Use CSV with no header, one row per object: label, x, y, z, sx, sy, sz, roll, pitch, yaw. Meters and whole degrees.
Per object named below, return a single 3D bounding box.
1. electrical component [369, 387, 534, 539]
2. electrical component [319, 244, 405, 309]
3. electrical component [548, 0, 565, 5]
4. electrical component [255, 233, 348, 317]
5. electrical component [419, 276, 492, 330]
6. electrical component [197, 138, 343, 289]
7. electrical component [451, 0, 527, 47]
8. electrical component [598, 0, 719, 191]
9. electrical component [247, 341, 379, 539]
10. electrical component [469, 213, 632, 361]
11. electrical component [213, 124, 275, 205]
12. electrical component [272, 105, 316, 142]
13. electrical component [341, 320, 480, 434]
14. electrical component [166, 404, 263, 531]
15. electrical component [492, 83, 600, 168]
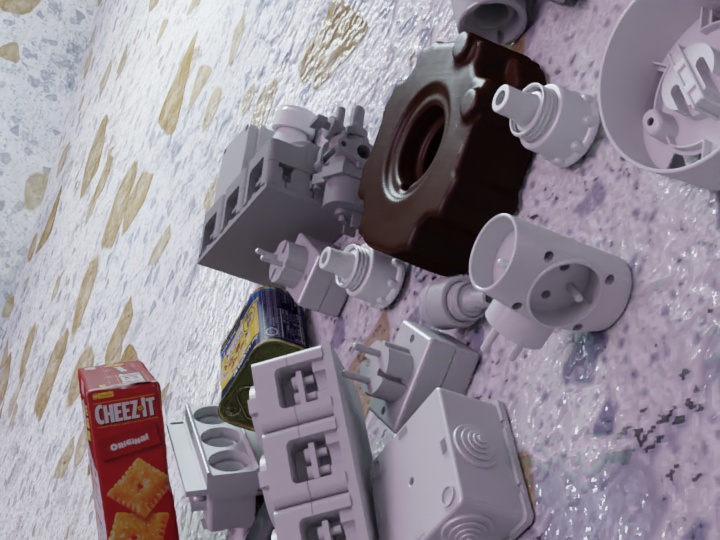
electrical component,0.049,0.129,0.633,0.099,0.048,0.099,-54,29,33
electrical component,0.000,0.000,0.817,0.048,0.062,0.048,-45,35,44
electrical component,0.118,-0.215,0.732,0.047,0.066,0.076,-65,-4,13
electrical component,-0.052,-0.002,0.911,0.047,0.077,0.065,-66,24,11
electrical component,0.066,0.021,0.696,0.061,0.035,0.035,-11,63,60
electrical component,-0.076,-0.051,0.983,0.150,0.089,0.061,-41,38,49
electrical component,0.093,-0.192,0.774,0.055,0.055,0.047,-44,39,45
electrical component,0.168,-0.090,0.522,0.099,0.064,0.099,-46,34,44
electrical component,-0.026,0.136,0.684,0.089,0.062,0.150,66,-170,-57
electrical component,0.094,0.017,0.585,0.079,0.077,0.044,-61,26,23
electrical component,-0.112,-0.087,1.127,0.078,0.057,0.113,-34,43,54
electrical component,-0.069,-0.133,1.086,0.045,0.045,0.055,-11,62,63
electrical component,0.025,0.068,0.695,0.065,0.077,0.047,-68,24,5
electrical component,-0.123,0.172,0.947,0.121,0.079,0.063,-130,40,-63
electrical component,0.110,-0.093,0.651,0.048,0.062,0.048,-46,34,44
